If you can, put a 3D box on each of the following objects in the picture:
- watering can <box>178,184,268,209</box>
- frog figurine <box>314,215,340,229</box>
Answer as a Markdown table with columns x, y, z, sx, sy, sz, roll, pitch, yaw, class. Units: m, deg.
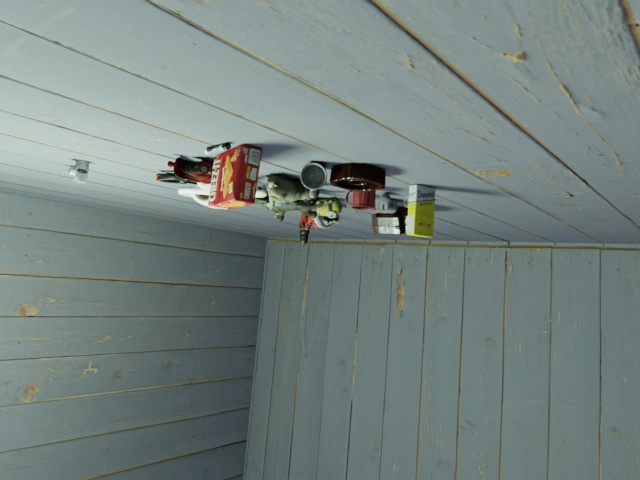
| x | y | z | sx | sy | sz | roll | pitch | yaw | class |
| --- | --- | --- | --- | --- | --- | --- | --- | --- | --- |
| -0.345 | -0.168 | 1.915 | 0.348 | 0.104 | 0.224 | 4 | -1 | 7 | watering can |
| 0.007 | -0.119 | 2.359 | 0.135 | 0.124 | 0.160 | 46 | -16 | -26 | frog figurine |
